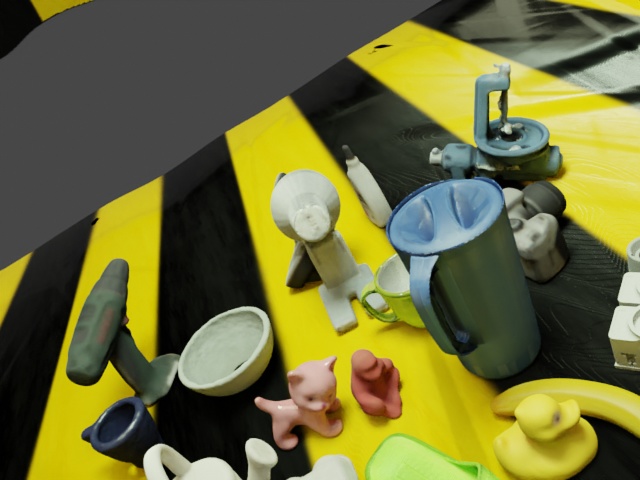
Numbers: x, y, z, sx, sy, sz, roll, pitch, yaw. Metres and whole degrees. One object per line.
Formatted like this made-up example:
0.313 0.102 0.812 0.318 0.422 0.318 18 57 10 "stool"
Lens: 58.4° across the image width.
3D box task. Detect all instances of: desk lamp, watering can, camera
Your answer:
0.009 0.003 0.932 0.118 0.214 0.203 -29 31 2 "desk lamp"
-0.127 0.293 0.646 0.173 0.194 0.100 -46 34 -24 "watering can"
0.305 -0.030 0.842 0.137 0.101 0.142 -38 32 -12 "camera"

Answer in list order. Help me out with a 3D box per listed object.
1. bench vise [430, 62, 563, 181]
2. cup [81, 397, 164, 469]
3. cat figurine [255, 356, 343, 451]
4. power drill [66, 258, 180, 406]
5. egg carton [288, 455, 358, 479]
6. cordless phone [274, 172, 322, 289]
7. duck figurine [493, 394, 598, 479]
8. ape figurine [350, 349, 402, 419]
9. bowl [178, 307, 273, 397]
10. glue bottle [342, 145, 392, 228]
0.278 -0.173 0.954 0.207 0.220 0.121 -21 32 14 "bench vise"
-0.293 0.304 0.866 0.117 0.095 0.091 -20 33 17 "cup"
-0.024 0.207 0.758 0.127 0.118 0.067 -22 32 13 "cat figurine"
-0.332 0.172 0.979 0.075 0.209 0.229 -17 33 20 "power drill"
0.010 0.313 0.625 0.107 0.070 0.150 -32 31 -3 "egg carton"
-0.048 -0.018 1.039 0.094 0.185 0.147 -18 33 19 "cordless phone"
0.227 0.197 0.594 0.104 0.086 0.077 -22 32 14 "duck figurine"
0.068 0.180 0.746 0.075 0.092 0.078 11 50 48 "ape figurine"
-0.138 0.191 0.920 0.167 0.075 0.167 -21 32 14 "bowl"
0.080 -0.105 1.068 0.037 0.173 0.078 -35 31 -8 "glue bottle"
